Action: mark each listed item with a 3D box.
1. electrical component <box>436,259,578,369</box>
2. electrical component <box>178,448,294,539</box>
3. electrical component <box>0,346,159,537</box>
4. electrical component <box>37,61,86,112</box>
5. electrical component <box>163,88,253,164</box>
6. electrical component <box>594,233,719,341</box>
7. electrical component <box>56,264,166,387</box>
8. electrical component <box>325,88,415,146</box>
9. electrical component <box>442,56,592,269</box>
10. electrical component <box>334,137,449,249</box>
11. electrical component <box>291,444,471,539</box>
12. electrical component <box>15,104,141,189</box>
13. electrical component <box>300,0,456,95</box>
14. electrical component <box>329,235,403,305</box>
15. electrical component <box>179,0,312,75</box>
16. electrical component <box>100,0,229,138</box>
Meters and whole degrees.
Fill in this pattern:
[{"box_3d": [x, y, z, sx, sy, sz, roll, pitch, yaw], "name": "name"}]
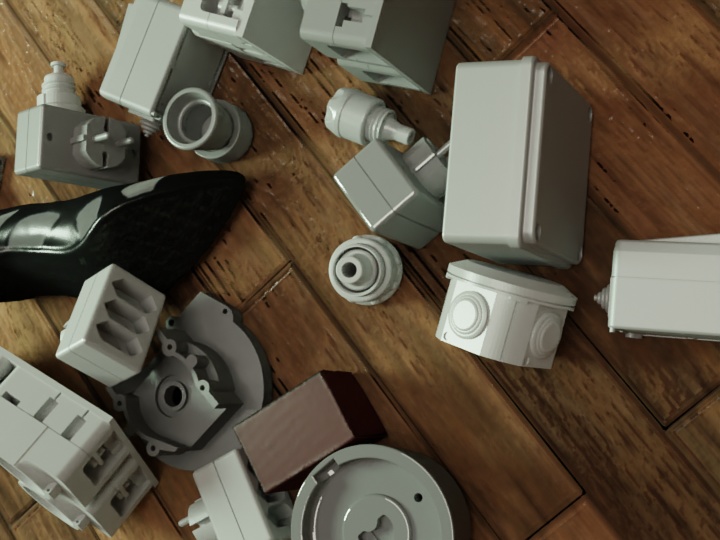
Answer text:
[{"box_3d": [0.088, 0.026, 0.657, 0.080, 0.080, 0.051, 17, 95, 25], "name": "electrical component"}, {"box_3d": [-0.091, 0.167, 0.734, 0.077, 0.047, 0.065, -31, 73, 18], "name": "electrical component"}, {"box_3d": [-0.247, 0.110, 0.769, 0.186, 0.105, 0.060, 26, 63, 24], "name": "electrical component"}, {"box_3d": [-0.235, -0.123, 0.839, 0.040, 0.040, 0.078, -7, 80, 23], "name": "electrical component"}, {"box_3d": [-0.108, -0.102, 0.772, 0.045, 0.055, 0.045, -3, 82, 23], "name": "electrical component"}, {"box_3d": [0.185, 0.010, 0.625, 0.096, 0.062, 0.061, 3, 85, 24], "name": "electrical component"}, {"box_3d": [-0.184, 0.045, 0.753, 0.077, 0.047, 0.065, -26, 39, 41], "name": "electrical component"}, {"box_3d": [0.009, -0.100, 0.732, 0.061, 0.035, 0.035, 24, 93, 22], "name": "electrical component"}, {"box_3d": [0.097, -0.061, 0.648, 0.056, 0.109, 0.108, 3, 84, 27], "name": "electrical component"}, {"box_3d": [0.039, -0.059, 0.686, 0.076, 0.083, 0.047, -40, 70, 14], "name": "electrical component"}, {"box_3d": [0.018, 0.163, 0.679, 0.108, 0.060, 0.108, -3, 82, 23], "name": "electrical component"}, {"box_3d": [-0.194, -0.090, 0.782, 0.076, 0.083, 0.047, -6, 80, 45], "name": "electrical component"}, {"box_3d": [0.025, -0.223, 0.702, 0.060, 0.105, 0.186, 15, 89, 25], "name": "electrical component"}, {"box_3d": [0.000, 0.000, 0.705, 0.048, 0.062, 0.048, 0, 90, 13], "name": "electrical component"}, {"box_3d": [-0.062, -0.225, 0.749, 0.062, 0.089, 0.150, 19, 91, 25], "name": "electrical component"}, {"box_3d": [-0.146, -0.145, 0.791, 0.061, 0.062, 0.096, 24, 93, 24], "name": "electrical component"}]
